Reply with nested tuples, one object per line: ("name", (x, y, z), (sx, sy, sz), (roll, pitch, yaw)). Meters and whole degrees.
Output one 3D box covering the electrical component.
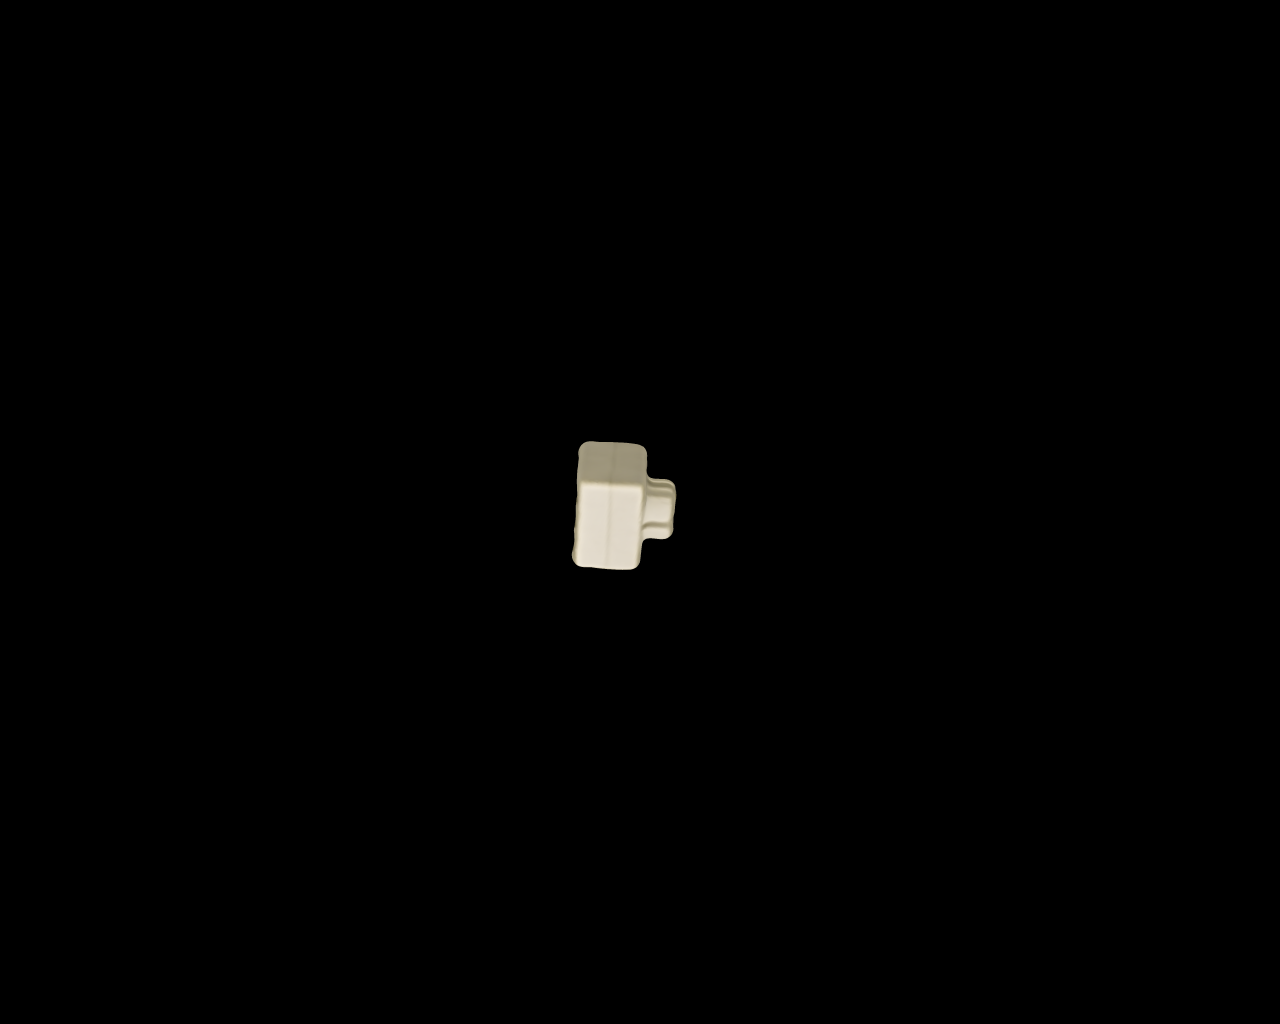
("electrical component", (0.001, -0.003, 0.650), (0.077, 0.065, 0.047), (3, 36, -2))
